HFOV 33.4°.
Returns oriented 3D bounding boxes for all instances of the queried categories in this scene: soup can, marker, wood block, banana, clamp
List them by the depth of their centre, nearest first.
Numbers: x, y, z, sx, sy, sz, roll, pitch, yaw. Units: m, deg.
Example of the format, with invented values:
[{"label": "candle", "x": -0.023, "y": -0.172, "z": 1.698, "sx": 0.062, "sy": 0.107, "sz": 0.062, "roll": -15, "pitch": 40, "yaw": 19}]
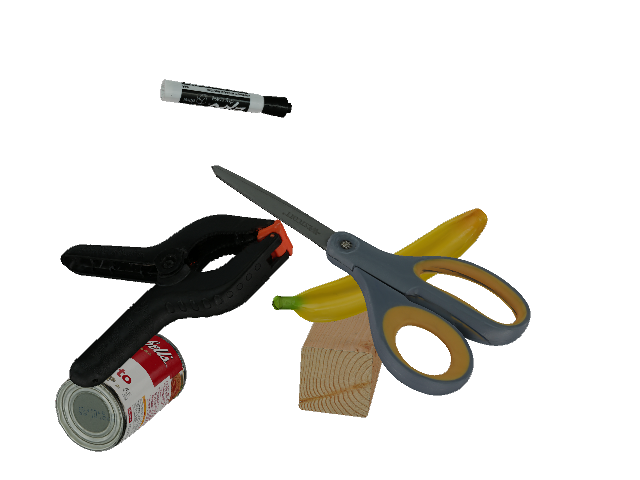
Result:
[{"label": "clamp", "x": -0.102, "y": 0.035, "z": 0.729, "sx": 0.171, "sy": 0.120, "sz": 0.039, "roll": -16, "pitch": -35, "yaw": 12}, {"label": "soup can", "x": -0.167, "y": 0.126, "z": 0.897, "sx": 0.069, "sy": 0.068, "sz": 0.102, "roll": 0, "pitch": 16, "yaw": 23}, {"label": "banana", "x": 0.058, "y": 0.030, "z": 0.929, "sx": 0.198, "sy": 0.037, "sz": 0.069, "roll": -26, "pitch": -15, "yaw": 9}, {"label": "marker", "x": -0.084, "y": -0.127, "z": 0.965, "sx": 0.121, "sy": 0.020, "sz": 0.020, "roll": 5, "pitch": -2, "yaw": -21}, {"label": "wood block", "x": 0.035, "y": 0.146, "z": 1.419, "sx": 0.091, "sy": 0.090, "sz": 0.206, "roll": 6, "pitch": 18, "yaw": 8}]

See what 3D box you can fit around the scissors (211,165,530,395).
[{"label": "scissors", "x": 0.013, "y": 0.022, "z": 0.583, "sx": 0.202, "sy": 0.096, "sz": 0.016, "roll": 20, "pitch": -40, "yaw": 10}]
